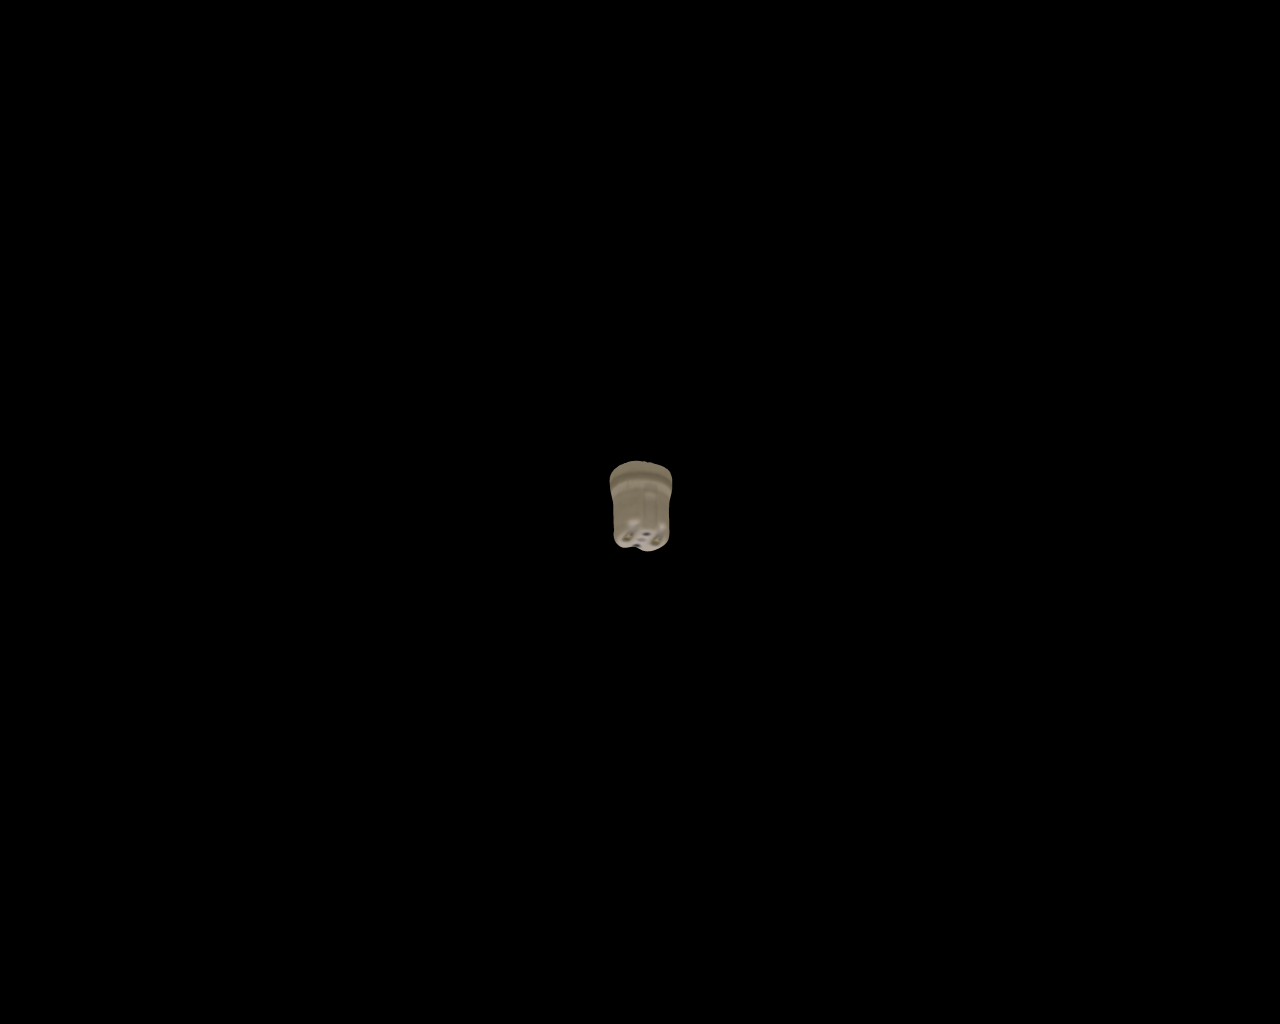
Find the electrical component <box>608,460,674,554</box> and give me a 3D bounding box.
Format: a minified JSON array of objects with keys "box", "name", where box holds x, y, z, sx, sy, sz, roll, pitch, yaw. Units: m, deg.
[{"box":[0.001,-0.003,0.650,0.040,0.046,0.040,0,-26,0],"name":"electrical component"}]
